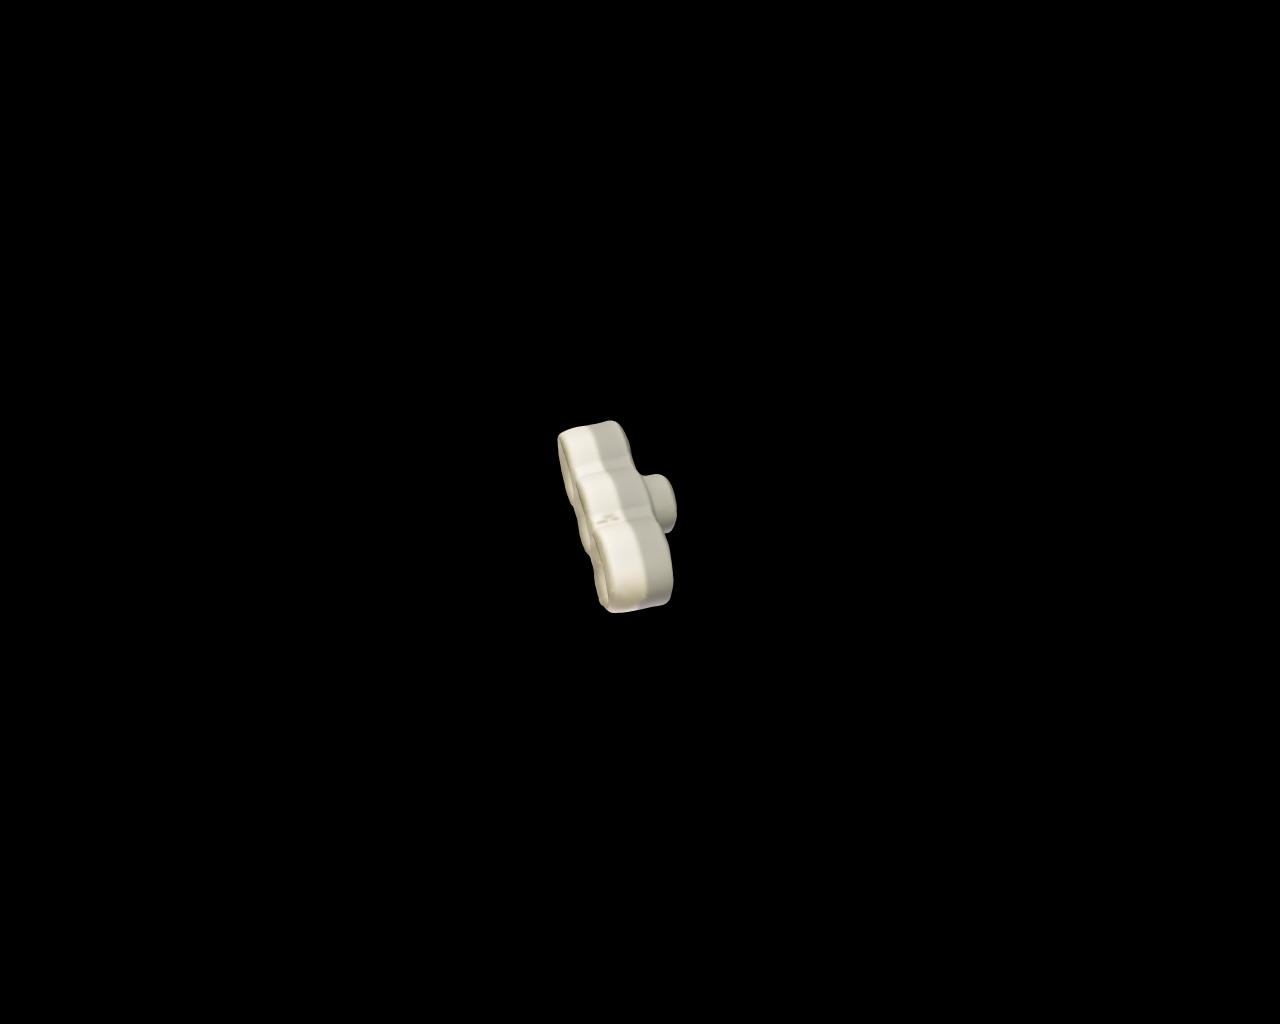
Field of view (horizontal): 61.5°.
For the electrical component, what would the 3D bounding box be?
[{"bbox_3d":[0.001,-0.003,0.650,0.074,0.052,0.138,-11,47,-11],"label":"electrical component"}]
